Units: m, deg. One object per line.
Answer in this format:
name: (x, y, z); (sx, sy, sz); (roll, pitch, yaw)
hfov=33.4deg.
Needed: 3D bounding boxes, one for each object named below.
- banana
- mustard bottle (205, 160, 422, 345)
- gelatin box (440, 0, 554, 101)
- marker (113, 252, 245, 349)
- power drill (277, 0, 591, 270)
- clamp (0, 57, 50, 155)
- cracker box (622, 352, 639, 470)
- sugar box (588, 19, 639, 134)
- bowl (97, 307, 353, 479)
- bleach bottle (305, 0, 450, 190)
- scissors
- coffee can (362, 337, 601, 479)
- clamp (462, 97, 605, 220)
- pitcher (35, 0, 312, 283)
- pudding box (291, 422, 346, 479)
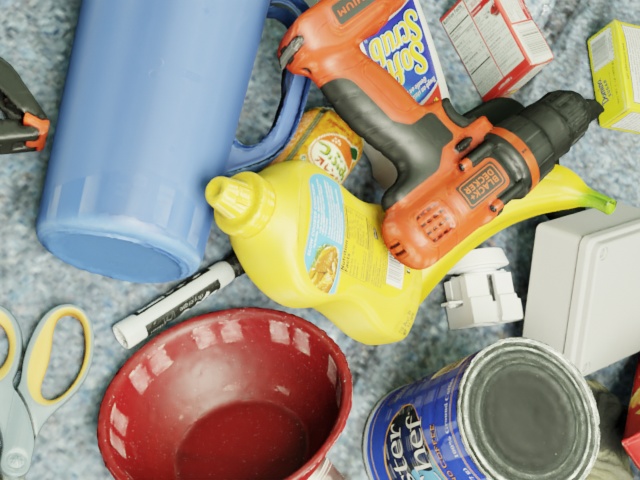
banana: (0.112, -0.003, 0.776); (0.037, 0.198, 0.069); (45, 21, -39)
mustard bottle: (-0.005, 0.001, 0.704); (0.191, 0.058, 0.096); (29, 59, -47)
gelatin box: (0.146, -0.168, 0.886); (0.030, 0.073, 0.089); (-20, 79, -29)
marker: (-0.088, 0.036, 0.738); (0.120, 0.020, 0.020); (-33, 86, -29)
power drill: (0.076, -0.099, 0.724); (0.184, 0.057, 0.187); (-38, 89, -22)
clamp: (-0.260, -0.113, 0.711); (0.171, 0.039, 0.120); (18, 70, -16)
cracker box: (0.297, 0.156, 0.764); (0.164, 0.072, 0.213); (55, 24, 1)
sugar box: (0.331, -0.137, 0.970); (0.176, 0.048, 0.093); (8, 67, -24)
bowl: (-0.055, 0.118, 0.674); (0.162, 0.055, 0.162); (-7, 40, 6)
bleach bottle: (0.059, -0.126, 0.840); (0.102, 0.068, 0.251); (-19, 82, -34)
scissors: (-0.203, 0.123, 0.657); (0.096, 0.016, 0.201); (25, 63, -11)
coffee can: (0.103, 0.132, 0.713); (0.102, 0.140, 0.103); (8, 67, -21)
clamp: (0.174, -0.069, 0.856); (0.209, 0.036, 0.164); (22, 59, -35)
pitcher: (-0.101, -0.096, 0.724); (0.149, 0.145, 0.243); (0, 68, 24)
pudding box: (-0.029, 0.190, 0.693); (0.113, 0.039, 0.090); (-39, 88, -30)
